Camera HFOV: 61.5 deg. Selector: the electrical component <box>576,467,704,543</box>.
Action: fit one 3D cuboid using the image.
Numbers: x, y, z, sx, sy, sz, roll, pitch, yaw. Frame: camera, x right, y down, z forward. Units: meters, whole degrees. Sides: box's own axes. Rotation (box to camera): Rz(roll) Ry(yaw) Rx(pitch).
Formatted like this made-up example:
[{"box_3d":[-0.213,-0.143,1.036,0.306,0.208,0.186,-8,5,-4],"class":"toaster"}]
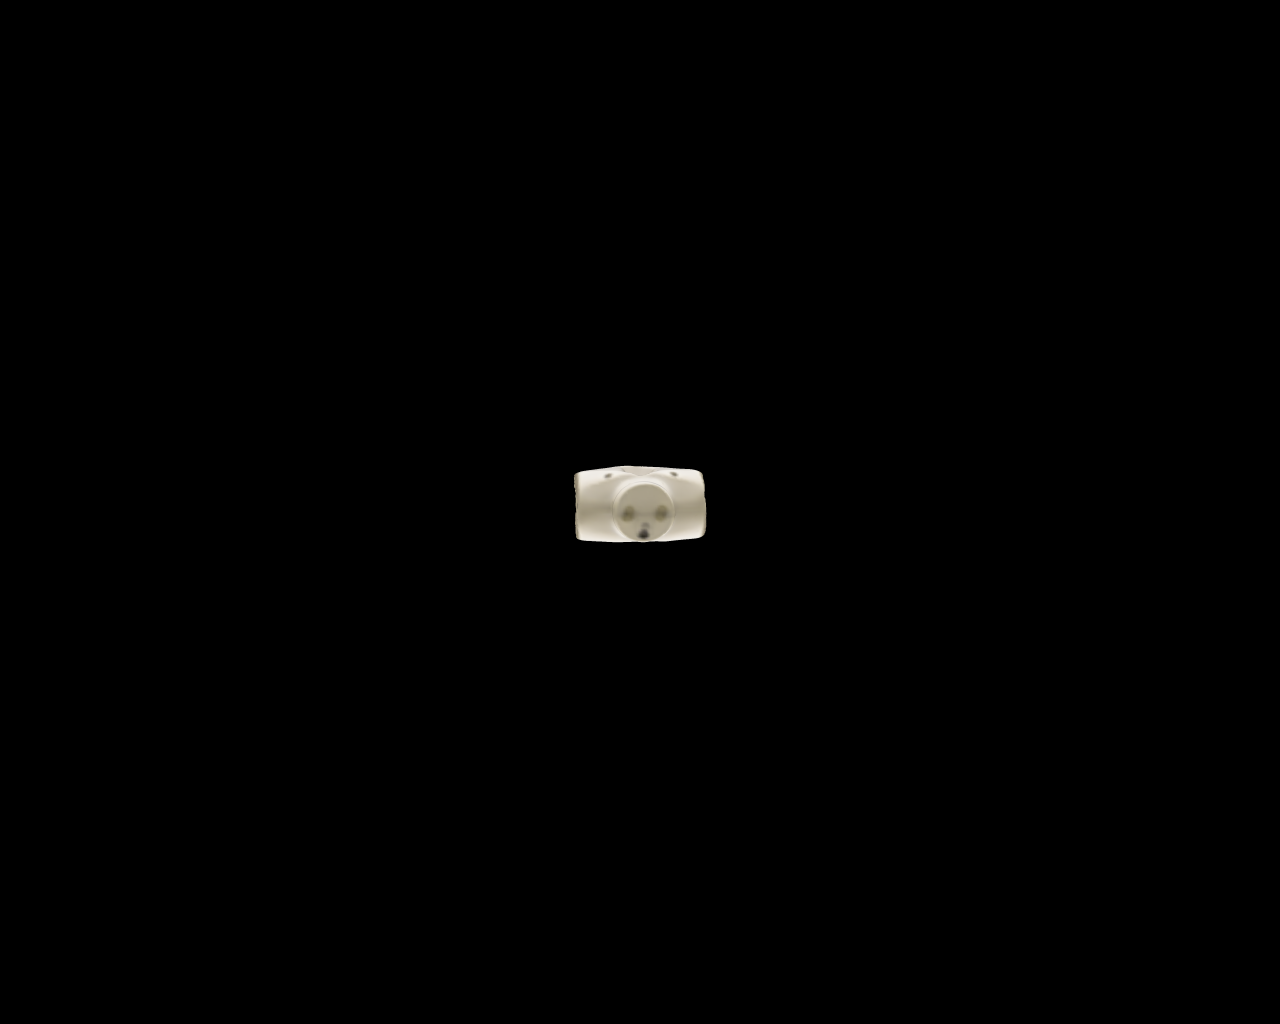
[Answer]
[{"box_3d":[0.001,-0.003,0.650,0.077,0.043,0.079,-1,8,-5],"class":"electrical component"}]
